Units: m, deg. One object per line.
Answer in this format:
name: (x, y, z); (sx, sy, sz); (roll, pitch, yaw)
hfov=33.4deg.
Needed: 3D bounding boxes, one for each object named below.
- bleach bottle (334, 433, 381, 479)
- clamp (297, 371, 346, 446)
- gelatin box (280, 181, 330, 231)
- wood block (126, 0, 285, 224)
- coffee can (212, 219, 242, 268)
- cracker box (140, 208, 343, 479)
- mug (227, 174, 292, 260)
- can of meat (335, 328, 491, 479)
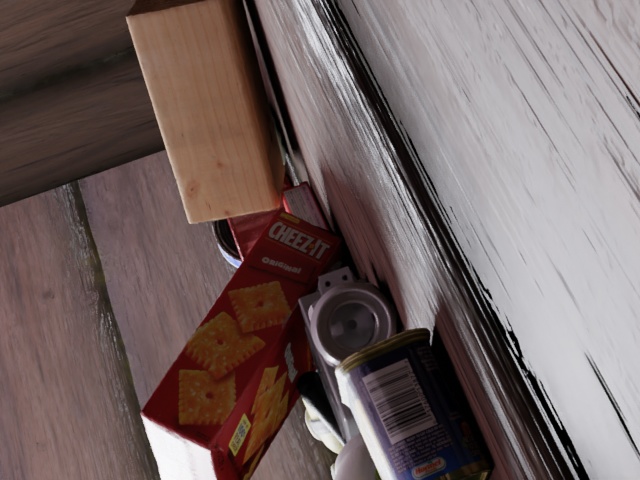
bleach bottle: (0.051, 0.190, 0.670); (0.102, 0.068, 0.250); (37, -164, -6)
clamp: (0.052, 0.185, 0.911); (0.171, 0.039, 0.120); (54, -165, 21)
gelatin box: (-0.007, 0.001, 0.988); (0.073, 0.030, 0.089); (75, 173, -46)
wood block: (-0.099, -0.131, 0.984); (0.091, 0.090, 0.206); (-86, -16, -61)
coffee can: (-0.081, -0.015, 1.340); (0.140, 0.102, 0.103); (117, 133, -84)
cracker box: (-0.056, 0.107, 0.894); (0.072, 0.213, 0.164); (25, 150, 15)
mug: (-0.061, -0.018, 1.227); (0.093, 0.081, 0.117); (-120, 11, -67)
can of meat: (0.052, 0.107, 0.600); (0.102, 0.057, 0.084); (79, 168, -67)
